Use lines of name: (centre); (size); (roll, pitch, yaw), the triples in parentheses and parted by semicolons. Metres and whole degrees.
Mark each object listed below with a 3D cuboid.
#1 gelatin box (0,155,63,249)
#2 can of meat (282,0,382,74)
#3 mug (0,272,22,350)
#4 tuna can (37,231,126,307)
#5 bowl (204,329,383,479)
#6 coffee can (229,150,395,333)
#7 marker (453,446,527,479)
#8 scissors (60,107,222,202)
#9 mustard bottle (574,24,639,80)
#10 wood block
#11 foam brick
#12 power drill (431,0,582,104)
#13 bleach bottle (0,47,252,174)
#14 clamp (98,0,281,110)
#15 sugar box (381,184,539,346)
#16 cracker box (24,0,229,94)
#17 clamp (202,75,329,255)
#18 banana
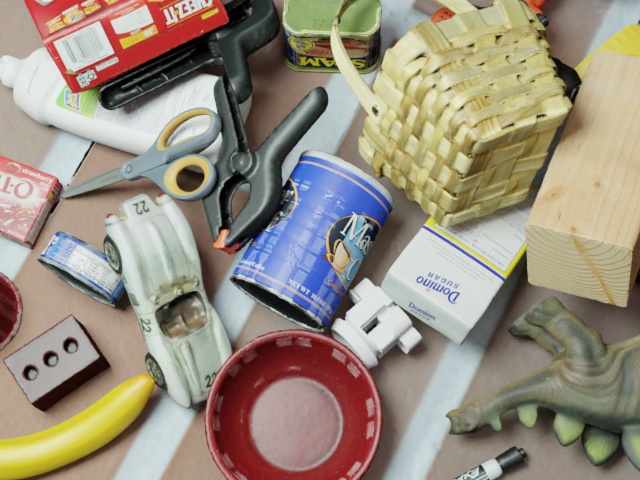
gelatin box: (-0.312, -0.042, 1.058); (0.089, 0.030, 0.073); (22, 76, 7)
can of meat: (0.013, -0.211, 1.069); (0.102, 0.084, 0.057); (3, 75, 2)
mug: (-0.342, 0.050, 1.007); (0.093, 0.081, 0.117); (-21, 75, -4)
tuna can: (-0.221, 0.027, 1.008); (0.086, 0.086, 0.033); (28, 75, 8)
bowl: (-0.023, 0.166, 0.981); (0.162, 0.055, 0.162); (0, 75, 1)
coffee can: (-0.007, 0.001, 1.001); (0.103, 0.103, 0.140); (28, 77, 8)
marker: (0.136, 0.223, 0.980); (0.121, 0.020, 0.020); (-27, 76, -6)
scissors: (-0.168, -0.053, 1.012); (0.202, 0.016, 0.096); (-31, 62, 24)
mustard bottle: (0.337, -0.115, 1.048); (0.096, 0.058, 0.192); (-38, 78, -7)
wood block: (0.256, -0.058, 0.941); (0.090, 0.091, 0.206); (15, 59, 22)
foam brick: (-0.247, 0.116, 1.002); (0.078, 0.051, 0.053); (-35, 77, -8)
power drill: (0.226, -0.225, 1.056); (0.187, 0.057, 0.185); (-44, 54, -13)
bleach bottle: (-0.202, -0.144, 1.068); (0.251, 0.068, 0.102); (18, 75, 8)
clamp: (-0.107, -0.183, 1.019); (0.165, 0.036, 0.209); (-2, 36, 24)
sugar box: (0.142, 0.006, 1.002); (0.093, 0.048, 0.176); (35, 62, 11)
cracker box: (-0.202, -0.244, 1.040); (0.164, 0.072, 0.214); (-27, 41, -7)
clamp: (-0.055, -0.071, 0.974); (0.120, 0.039, 0.171); (0, 79, 33)
banana: (-0.241, 0.179, 0.980); (0.197, 0.069, 0.037); (-17, 44, -9)
